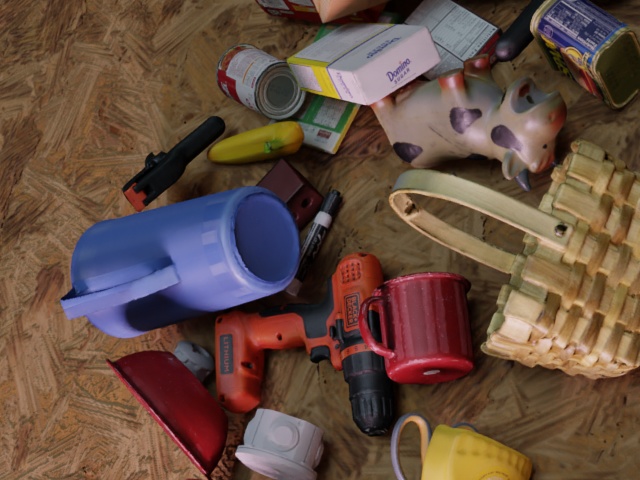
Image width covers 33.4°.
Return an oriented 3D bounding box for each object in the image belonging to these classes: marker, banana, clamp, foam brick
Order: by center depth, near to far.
[{"bbox_3d":[0.241,-0.256,1.063,0.210,0.036,0.164,-20,43,10],"label":"clamp"},{"bbox_3d":[-0.007,0.001,1.134,0.020,0.020,0.121,18,78,38],"label":"marker"},{"bbox_3d":[-0.042,-0.038,1.155,0.078,0.053,0.051,-47,51,6],"label":"foam brick"},{"bbox_3d":[-0.065,-0.108,1.182,0.198,0.069,0.037,178,85,-66],"label":"banana"},{"bbox_3d":[-0.171,-0.087,1.222,0.120,0.039,0.171,-35,18,21],"label":"clamp"}]

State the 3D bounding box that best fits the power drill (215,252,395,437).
[{"bbox_3d":[-0.013,0.118,1.057,0.188,0.057,0.184,-17,59,24],"label":"power drill"}]

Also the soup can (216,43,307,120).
[{"bbox_3d":[-0.067,-0.181,1.219,0.068,0.068,0.102,-54,37,-1],"label":"soup can"}]

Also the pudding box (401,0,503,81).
[{"bbox_3d":[0.132,-0.206,1.136,0.090,0.039,0.114,-47,53,1],"label":"pudding box"}]

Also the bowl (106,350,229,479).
[{"bbox_3d":[-0.141,0.163,1.061,0.055,0.162,0.162,-41,49,-14],"label":"bowl"}]

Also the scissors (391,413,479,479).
[{"bbox_3d":[0.113,0.246,0.926,0.016,0.096,0.202,154,104,-68],"label":"scissors"}]

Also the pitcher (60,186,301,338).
[{"bbox_3d":[-0.144,0.025,1.097,0.243,0.144,0.149,-15,54,42],"label":"pitcher"}]

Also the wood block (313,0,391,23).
[{"bbox_3d":[0.086,-0.314,1.116,0.206,0.091,0.090,-21,80,-11],"label":"wood block"}]

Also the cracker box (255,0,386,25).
[{"bbox_3d":[0.031,-0.356,1.246,0.164,0.072,0.213,15,70,37],"label":"cracker box"}]

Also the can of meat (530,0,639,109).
[{"bbox_3d":[0.256,-0.179,1.002,0.057,0.102,0.084,-46,53,3],"label":"can of meat"}]

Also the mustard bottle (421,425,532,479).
[{"bbox_3d":[0.108,0.257,0.880,0.058,0.096,0.191,1,67,55],"label":"mustard bottle"}]

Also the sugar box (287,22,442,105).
[{"bbox_3d":[0.042,-0.184,1.098,0.093,0.048,0.176,-33,25,-12],"label":"sugar box"}]

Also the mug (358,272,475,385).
[{"bbox_3d":[0.087,0.082,0.975,0.093,0.117,0.081,-37,51,51],"label":"mug"}]
